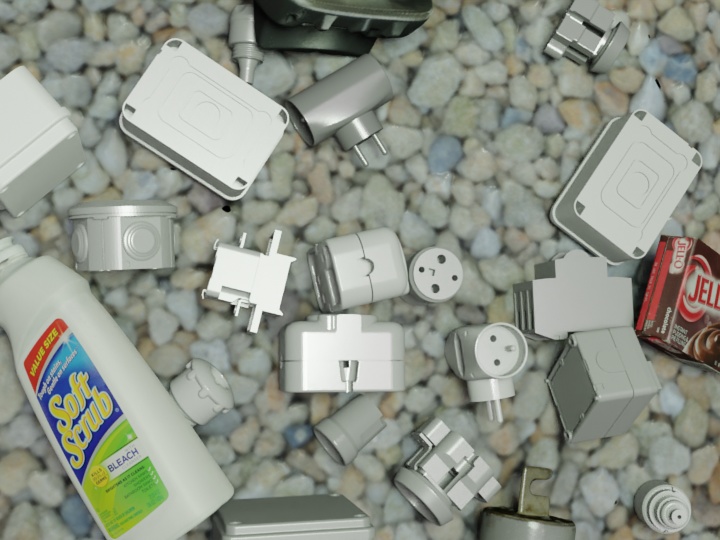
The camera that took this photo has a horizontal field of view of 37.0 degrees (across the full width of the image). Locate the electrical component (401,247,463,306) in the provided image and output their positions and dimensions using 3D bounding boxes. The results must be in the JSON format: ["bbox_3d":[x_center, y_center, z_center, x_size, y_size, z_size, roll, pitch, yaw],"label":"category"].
[{"bbox_3d":[0.055,0.005,0.865,0.045,0.055,0.045,1,85,-13],"label":"electrical component"}]

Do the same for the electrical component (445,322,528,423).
[{"bbox_3d":[0.103,0.082,0.858,0.043,0.077,0.079,-8,87,-14],"label":"electrical component"}]

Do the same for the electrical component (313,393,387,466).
[{"bbox_3d":[-0.007,0.125,0.850,0.046,0.040,0.040,-38,94,-19],"label":"electrical component"}]

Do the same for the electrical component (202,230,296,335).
[{"bbox_3d":[-0.088,0.007,0.840,0.064,0.042,0.081,14,82,-8],"label":"electrical component"}]

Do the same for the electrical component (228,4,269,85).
[{"bbox_3d":[-0.089,-0.179,0.859,0.035,0.035,0.061,5,86,-12],"label":"electrical component"}]

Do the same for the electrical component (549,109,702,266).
[{"bbox_3d":[0.223,-0.068,0.908,0.078,0.057,0.113,36,79,-7],"label":"electrical component"}]

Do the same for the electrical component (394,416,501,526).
[{"bbox_3d":[0.064,0.164,0.853,0.057,0.058,0.078,-44,95,-16],"label":"electrical component"}]

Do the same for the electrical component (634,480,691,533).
[{"bbox_3d":[0.253,0.197,0.885,0.040,0.078,0.040,0,86,2],"label":"electrical component"}]

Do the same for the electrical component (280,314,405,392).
[{"bbox_3d":[-0.014,0.065,0.845,0.095,0.054,0.059,1,85,-13],"label":"electrical component"}]

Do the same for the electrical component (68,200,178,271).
[{"bbox_3d":[-0.176,-0.026,0.804,0.080,0.080,0.051,-2,91,-13],"label":"electrical component"}]

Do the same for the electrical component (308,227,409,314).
[{"bbox_3d":[0.000,0.000,0.833,0.059,0.095,0.053,-13,88,-14],"label":"electrical component"}]

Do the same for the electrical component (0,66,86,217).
[{"bbox_3d":[-0.247,-0.089,0.776,0.078,0.113,0.057,-42,92,-13],"label":"electrical component"}]

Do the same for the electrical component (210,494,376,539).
[{"bbox_3d":[-0.052,0.205,0.797,0.109,0.109,0.056,0,88,-13],"label":"electrical component"}]

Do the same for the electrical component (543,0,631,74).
[{"bbox_3d":[0.197,-0.200,0.921,0.055,0.048,0.066,31,79,-1],"label":"electrical component"}]

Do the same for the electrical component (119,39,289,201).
[{"bbox_3d":[-0.121,-0.115,0.835,0.113,0.057,0.078,33,79,-8],"label":"electrical component"}]

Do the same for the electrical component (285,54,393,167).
[{"bbox_3d":[-0.007,-0.121,0.867,0.077,0.044,0.079,-33,93,-13],"label":"electrical component"}]

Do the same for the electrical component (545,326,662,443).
[{"bbox_3d":[0.196,0.096,0.874,0.061,0.096,0.061,-7,57,-13],"label":"electrical component"}]

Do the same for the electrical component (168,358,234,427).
[{"bbox_3d":[-0.131,0.101,0.822,0.062,0.048,0.048,-38,94,5],"label":"electrical component"}]
